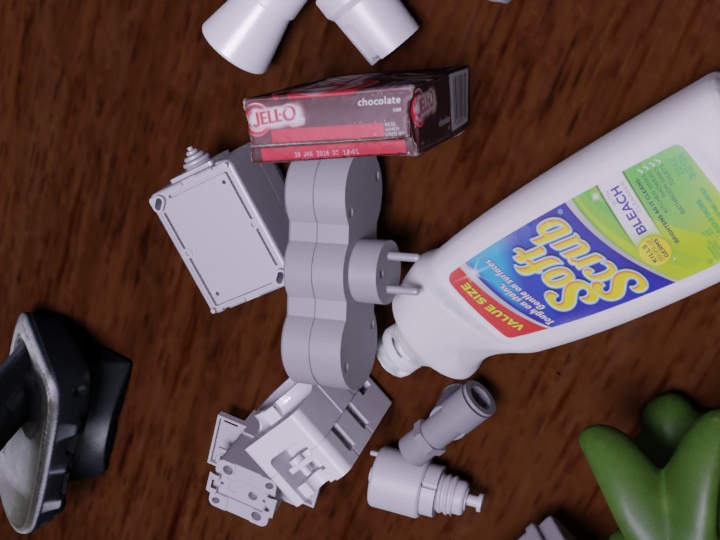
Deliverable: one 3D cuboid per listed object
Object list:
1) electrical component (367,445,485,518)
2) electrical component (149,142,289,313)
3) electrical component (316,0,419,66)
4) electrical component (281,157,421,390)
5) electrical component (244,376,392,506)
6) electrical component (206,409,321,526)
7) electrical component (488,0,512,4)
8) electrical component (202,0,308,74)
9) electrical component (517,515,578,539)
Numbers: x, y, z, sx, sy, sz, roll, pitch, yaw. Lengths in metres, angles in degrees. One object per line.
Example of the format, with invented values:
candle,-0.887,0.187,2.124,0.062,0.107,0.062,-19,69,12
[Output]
electrical component,0.041,0.140,0.691,0.078,0.040,0.040,12,115,15
electrical component,-0.075,-0.034,0.648,0.062,0.061,0.096,-22,103,27
electrical component,0.005,-0.141,0.587,0.040,0.040,0.046,-33,103,28
electrical component,0.000,0.000,0.611,0.074,0.052,0.138,5,97,24
electrical component,-0.027,0.092,0.668,0.050,0.089,0.055,-39,95,29
electrical component,-0.067,0.132,0.714,0.081,0.064,0.042,20,116,11
electrical component,0.055,-0.165,0.556,0.062,0.048,0.048,12,115,22
electrical component,-0.053,-0.149,0.604,0.044,0.044,0.065,41,114,0
electrical component,0.136,0.213,0.652,0.057,0.078,0.113,-43,106,6
